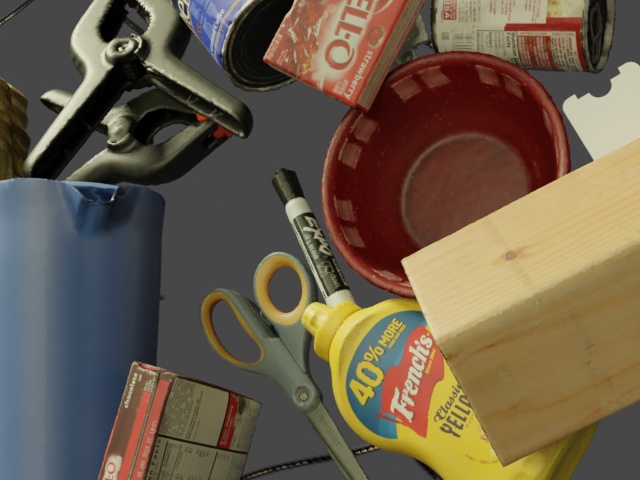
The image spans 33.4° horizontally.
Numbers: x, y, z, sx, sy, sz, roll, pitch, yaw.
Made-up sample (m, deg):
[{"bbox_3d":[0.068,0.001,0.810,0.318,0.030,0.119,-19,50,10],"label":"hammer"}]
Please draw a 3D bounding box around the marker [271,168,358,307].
[{"bbox_3d":[-0.005,0.001,0.731,0.020,0.020,0.121,-32,64,14],"label":"marker"}]

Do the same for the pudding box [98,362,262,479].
[{"bbox_3d":[-0.088,0.133,0.677,0.039,0.113,0.090,10,79,31],"label":"pudding box"}]

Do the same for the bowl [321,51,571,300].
[{"bbox_3d":[0.084,-0.035,0.677,0.162,0.055,0.162,-8,72,24],"label":"bowl"}]

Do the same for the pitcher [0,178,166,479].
[{"bbox_3d":[-0.174,0.087,0.726,0.145,0.149,0.243,-5,78,17],"label":"pitcher"}]

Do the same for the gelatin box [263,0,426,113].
[{"bbox_3d":[0.016,-0.137,0.681,0.073,0.030,0.089,30,97,22],"label":"gelatin box"}]

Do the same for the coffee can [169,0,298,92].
[{"bbox_3d":[-0.059,-0.190,0.766,0.103,0.102,0.140,-42,62,9],"label":"coffee can"}]

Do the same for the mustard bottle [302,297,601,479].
[{"bbox_3d":[0.066,0.089,0.648,0.192,0.058,0.096,29,89,30],"label":"mustard bottle"}]

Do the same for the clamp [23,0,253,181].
[{"bbox_3d":[-0.149,-0.125,0.794,0.164,0.036,0.210,-19,50,-2],"label":"clamp"}]

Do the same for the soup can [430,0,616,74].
[{"bbox_3d":[0.129,-0.142,0.680,0.102,0.068,0.068,7,78,28],"label":"soup can"}]

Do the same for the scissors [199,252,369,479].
[{"bbox_3d":[-0.002,0.084,0.706,0.202,0.016,0.096,38,94,29],"label":"scissors"}]

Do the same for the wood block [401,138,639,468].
[{"bbox_3d":[0.158,0.015,0.543,0.206,0.090,0.091,-27,27,6],"label":"wood block"}]

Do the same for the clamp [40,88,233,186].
[{"bbox_3d":[-0.151,-0.082,0.816,0.171,0.039,0.120,-16,68,13],"label":"clamp"}]
